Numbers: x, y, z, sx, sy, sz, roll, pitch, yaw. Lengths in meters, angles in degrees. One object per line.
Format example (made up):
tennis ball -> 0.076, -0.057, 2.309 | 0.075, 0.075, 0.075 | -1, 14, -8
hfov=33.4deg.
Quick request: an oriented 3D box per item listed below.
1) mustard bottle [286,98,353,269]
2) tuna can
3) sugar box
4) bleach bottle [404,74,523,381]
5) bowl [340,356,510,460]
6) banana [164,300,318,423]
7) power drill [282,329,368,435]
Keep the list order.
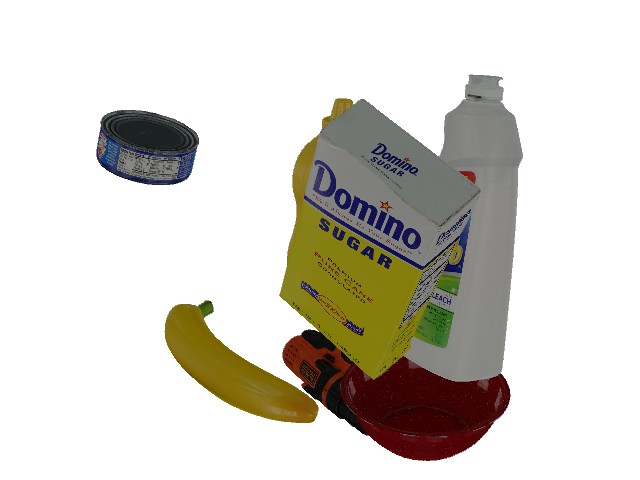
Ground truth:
mustard bottle -> 0.017, -0.050, 1.097 | 0.096, 0.192, 0.058 | -5, 20, -25
tuna can -> -0.151, -0.081, 0.927 | 0.086, 0.034, 0.086 | 13, 26, -7
sugar box -> 0.030, 0.005, 0.664 | 0.048, 0.093, 0.176 | -40, -21, -29
bleach bottle -> 0.121, -0.014, 0.904 | 0.068, 0.251, 0.103 | -4, 16, -30
bowl -> 0.100, 0.163, 1.028 | 0.162, 0.055, 0.162 | -1, 25, 0
banana -> -0.078, 0.094, 0.864 | 0.069, 0.037, 0.198 | -15, 32, -27
power drill -> 0.041, 0.107, 1.220 | 0.057, 0.188, 0.185 | 13, 16, -42
